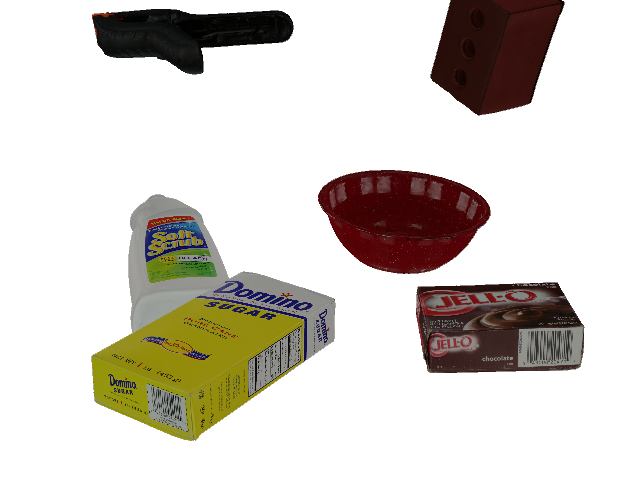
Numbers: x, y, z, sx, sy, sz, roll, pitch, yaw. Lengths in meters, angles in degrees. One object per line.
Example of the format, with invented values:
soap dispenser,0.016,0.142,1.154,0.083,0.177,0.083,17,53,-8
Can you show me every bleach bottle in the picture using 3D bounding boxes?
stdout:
bleach bottle,-0.156,0.018,1.083,0.102,0.068,0.251,-4,28,-16

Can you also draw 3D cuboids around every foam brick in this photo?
foam brick,0.114,-0.130,0.698,0.051,0.078,0.053,-19,48,-32

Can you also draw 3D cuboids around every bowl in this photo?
bowl,0.077,-0.013,1.008,0.162,0.055,0.162,3,25,-1

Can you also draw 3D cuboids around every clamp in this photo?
clamp,-0.109,-0.165,0.848,0.172,0.039,0.120,20,28,41

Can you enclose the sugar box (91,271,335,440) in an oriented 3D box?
sugar box,-0.074,0.079,0.790,0.093,0.048,0.175,16,30,30

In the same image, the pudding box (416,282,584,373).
pudding box,0.130,0.063,0.793,0.113,0.039,0.090,0,19,0
